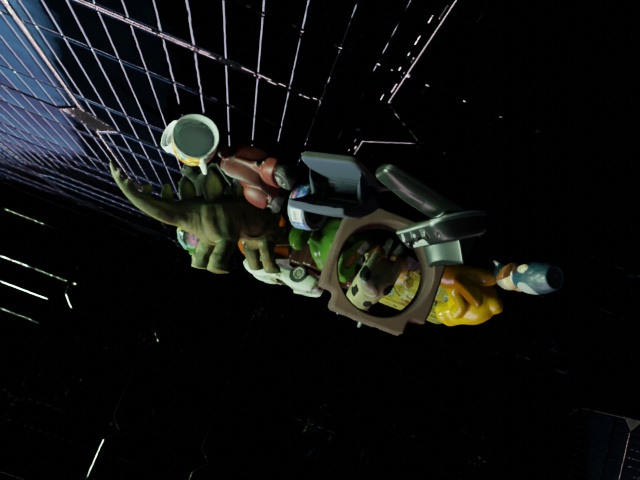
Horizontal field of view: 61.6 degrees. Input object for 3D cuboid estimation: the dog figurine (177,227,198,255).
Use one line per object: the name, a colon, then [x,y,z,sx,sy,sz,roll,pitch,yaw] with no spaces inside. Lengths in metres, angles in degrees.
dog figurine: [-0.283,-0.045,1.277,0.108,0.191,0.219,28,-177,-4]

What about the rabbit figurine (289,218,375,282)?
rabbit figurine: [-0.002,-0.003,1.095,0.170,0.121,0.159,36,-168,26]

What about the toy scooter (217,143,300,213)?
toy scooter: [-0.112,-0.111,0.918,0.135,0.075,0.184,22,165,-6]

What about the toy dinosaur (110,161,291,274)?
toy dinosaur: [-0.186,-0.037,1.013,0.105,0.198,0.471,4,178,36]

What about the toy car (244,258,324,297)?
toy car: [-0.084,0.080,1.213,0.202,0.056,0.073,14,164,28]

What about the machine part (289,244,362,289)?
machine part: [0.010,0.062,1.240,0.179,0.056,0.179,21,169,4]

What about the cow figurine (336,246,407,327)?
cow figurine: [0.099,0.102,1.101,0.085,0.127,0.195,33,159,2]

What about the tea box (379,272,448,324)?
tea box: [0.246,0.140,1.370,0.170,0.098,0.068,22,167,0]

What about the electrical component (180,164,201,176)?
electrical component: [-0.266,-0.144,1.154,0.063,0.021,0.094,24,167,-16]

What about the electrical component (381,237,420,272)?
electrical component: [0.169,0.034,1.111,0.102,0.045,0.078,27,-155,-47]

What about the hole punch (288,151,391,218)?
hole punch: [0.026,-0.071,0.837,0.142,0.092,0.115,9,167,33]

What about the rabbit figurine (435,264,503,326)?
rabbit figurine: [0.281,0.096,1.088,0.173,0.122,0.162,46,166,-20]

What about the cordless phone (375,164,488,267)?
cordless phone: [0.146,-0.044,0.820,0.184,0.089,0.146,35,166,-10]

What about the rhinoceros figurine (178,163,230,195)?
rhinoceros figurine: [-0.212,-0.083,1.122,0.073,0.112,0.190,9,156,36]

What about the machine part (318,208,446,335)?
machine part: [0.111,0.055,0.968,0.201,0.201,0.087,21,172,-2]

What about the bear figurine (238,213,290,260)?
bear figurine: [-0.151,-0.016,1.331,0.132,0.120,0.196,-8,-169,-6]

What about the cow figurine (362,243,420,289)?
cow figurine: [0.147,0.049,1.217,0.098,0.068,0.167,17,168,48]

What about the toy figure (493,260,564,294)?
toy figure: [0.358,0.064,0.952,0.064,0.058,0.154,63,160,-7]

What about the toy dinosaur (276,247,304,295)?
toy dinosaur: [-0.103,0.030,1.450,0.405,0.131,0.192,23,156,13]
